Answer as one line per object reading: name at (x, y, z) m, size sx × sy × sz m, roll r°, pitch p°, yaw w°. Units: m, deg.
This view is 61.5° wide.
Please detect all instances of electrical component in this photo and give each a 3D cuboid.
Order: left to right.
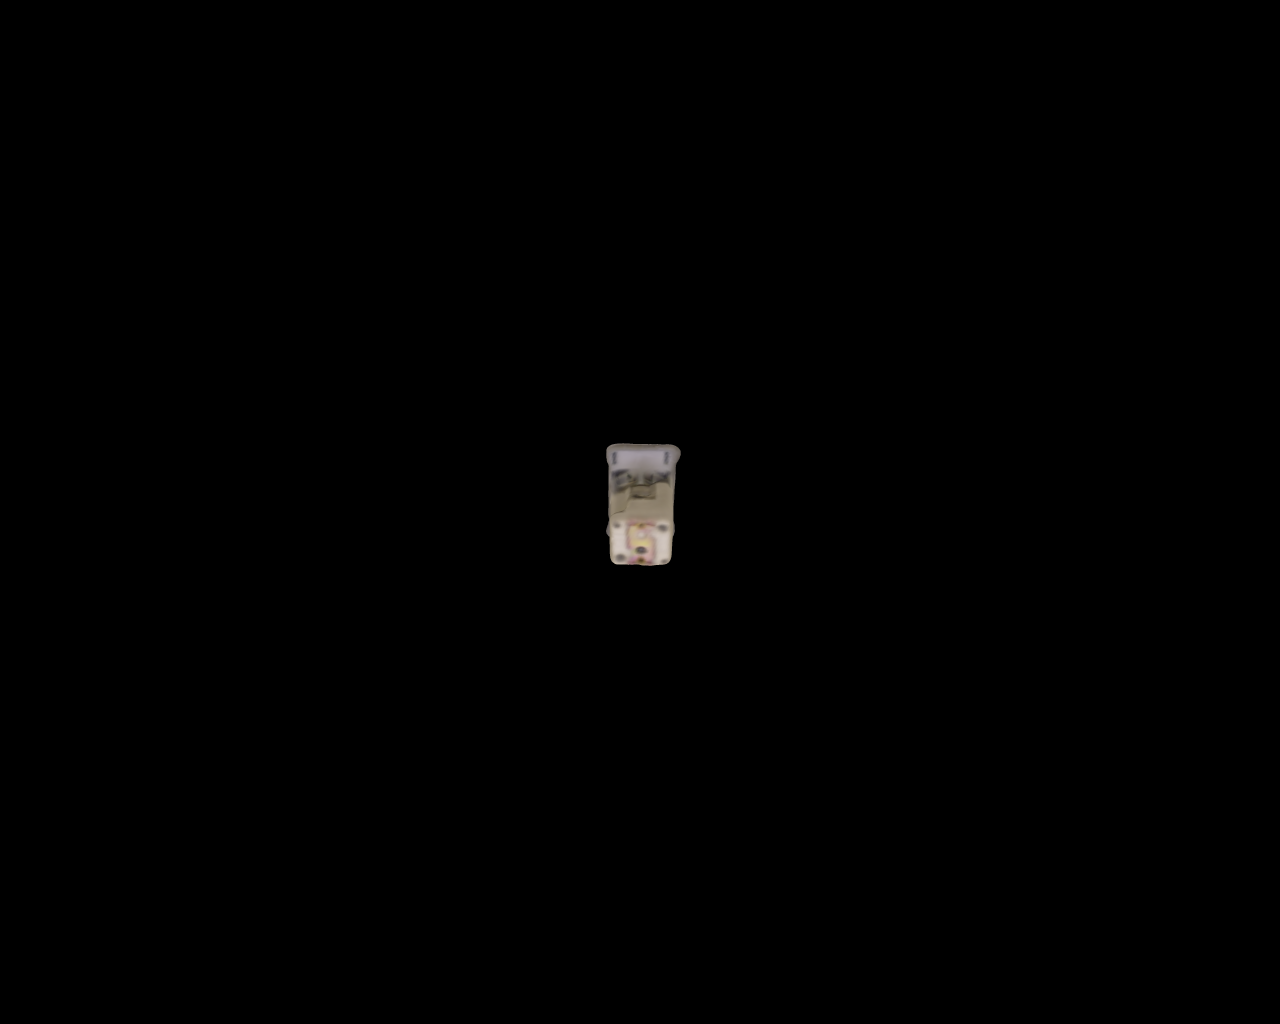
electrical component at (0.001, -0.003, 0.650) m, size 0.042 × 0.064 × 0.080 m, roll 0°, pitch -43°, yaw 0°
